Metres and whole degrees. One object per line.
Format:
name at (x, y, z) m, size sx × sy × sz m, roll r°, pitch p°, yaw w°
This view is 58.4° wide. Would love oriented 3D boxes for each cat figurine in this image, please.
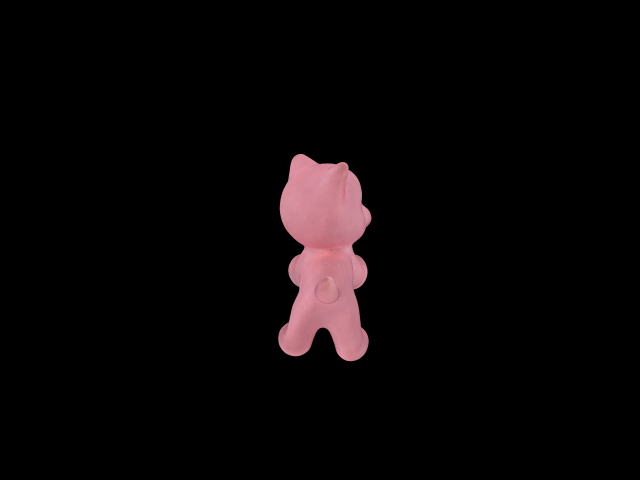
cat figurine at (0.004, 0.001, 0.400) m, size 0.067 × 0.118 × 0.127 m, roll 0°, pitch 46°, yaw 0°
